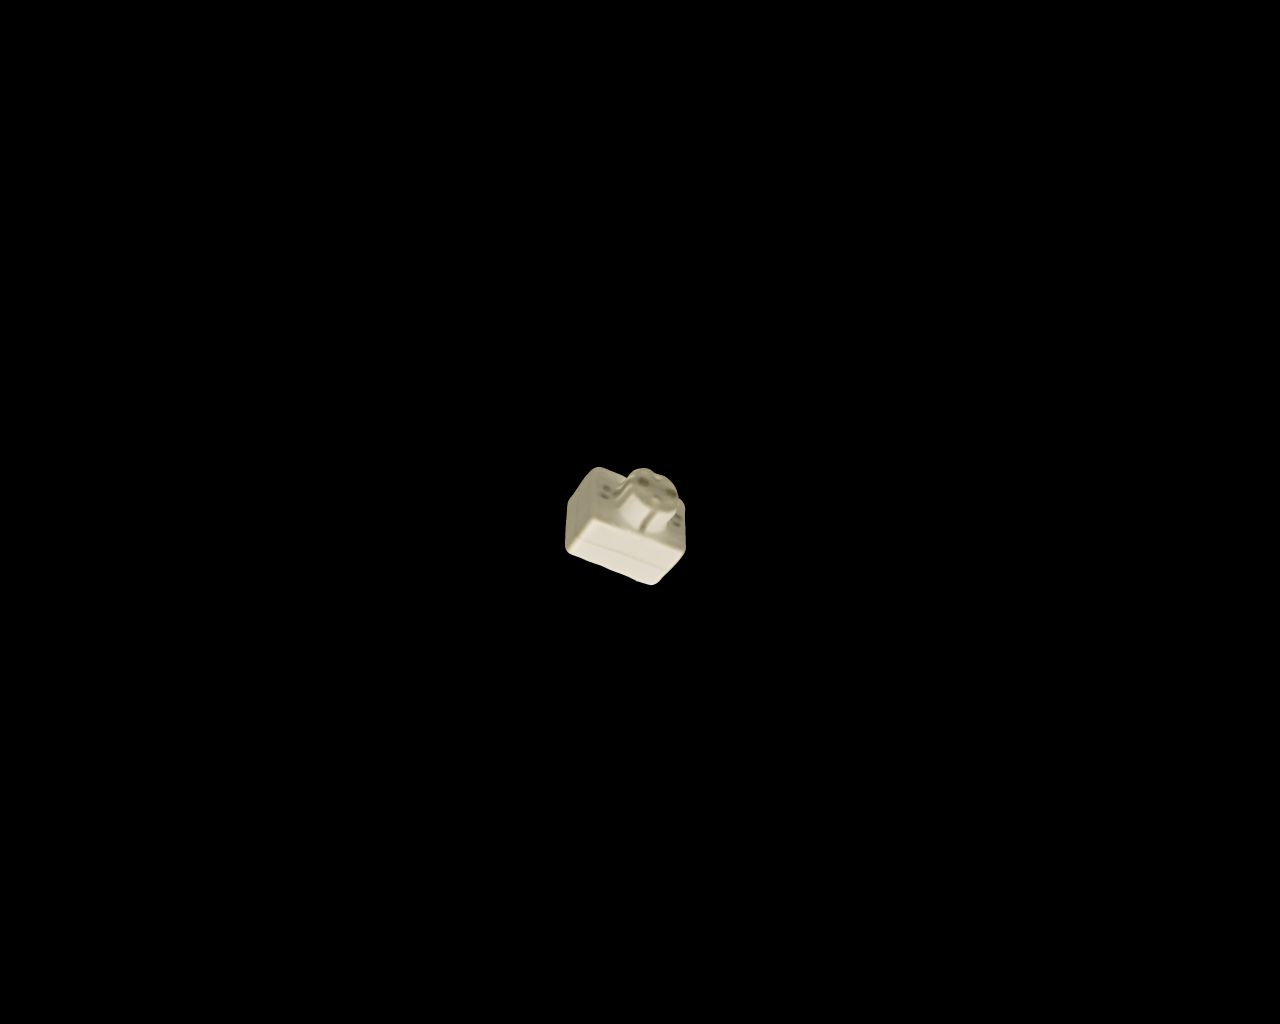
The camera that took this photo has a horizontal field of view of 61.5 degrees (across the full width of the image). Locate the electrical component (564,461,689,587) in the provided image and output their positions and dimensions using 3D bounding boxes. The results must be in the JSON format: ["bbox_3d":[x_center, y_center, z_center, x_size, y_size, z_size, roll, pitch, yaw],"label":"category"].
[{"bbox_3d":[0.001,-0.003,0.650,0.066,0.047,0.076,22,-48,-21],"label":"electrical component"}]
